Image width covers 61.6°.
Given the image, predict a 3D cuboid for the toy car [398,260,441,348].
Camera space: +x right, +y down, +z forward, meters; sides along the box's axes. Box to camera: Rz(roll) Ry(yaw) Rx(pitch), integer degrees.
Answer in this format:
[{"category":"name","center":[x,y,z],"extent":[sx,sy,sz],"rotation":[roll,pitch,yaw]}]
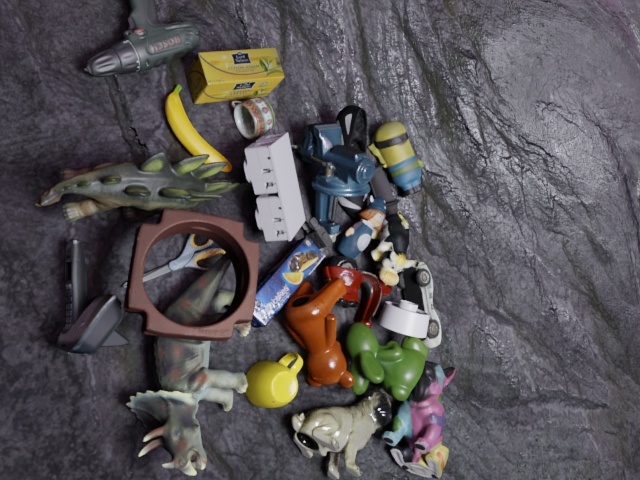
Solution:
[{"category":"toy car","center":[0.227,0.145,1.224],"extent":[0.056,0.073,0.201],"rotation":[-4,83,-39]}]

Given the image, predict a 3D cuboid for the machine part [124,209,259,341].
[{"category":"machine part","center":[-0.208,0.060,0.879],"extent":[0.201,0.087,0.201],"rotation":[10,73,-24]}]

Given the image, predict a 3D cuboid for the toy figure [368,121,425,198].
[{"category":"toy figure","center":[0.189,-0.191,1.260],"extent":[0.082,0.089,0.180],"rotation":[-26,91,-39]}]

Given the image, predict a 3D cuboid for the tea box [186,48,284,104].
[{"category":"tea box","center":[-0.170,-0.329,1.080],"extent":[0.169,0.098,0.068],"rotation":[-15,88,-29]}]

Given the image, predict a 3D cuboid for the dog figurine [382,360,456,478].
[{"category":"dog figurine","center":[0.233,0.372,1.166],"extent":[0.219,0.109,0.191],"rotation":[-56,131,-38]}]

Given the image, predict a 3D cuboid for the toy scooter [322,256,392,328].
[{"category":"toy scooter","center":[0.078,0.115,1.150],"extent":[0.184,0.075,0.135],"rotation":[18,74,-30]}]

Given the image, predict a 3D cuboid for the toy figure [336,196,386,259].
[{"category":"toy figure","center":[0.098,-0.027,1.174],"extent":[0.058,0.064,0.154],"rotation":[37,87,15]}]

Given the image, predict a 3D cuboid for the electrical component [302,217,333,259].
[{"category":"electrical component","center":[-0.002,-0.003,1.130],"extent":[0.021,0.063,0.094],"rotation":[-38,101,-30]}]

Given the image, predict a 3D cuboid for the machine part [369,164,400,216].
[{"category":"machine part","center":[0.140,-0.107,1.247],"extent":[0.084,0.039,0.138],"rotation":[-15,90,-25]}]

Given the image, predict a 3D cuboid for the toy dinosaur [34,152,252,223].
[{"category":"toy dinosaur","center":[-0.265,-0.091,0.924],"extent":[0.471,0.199,0.105],"rotation":[-21,104,-63]}]

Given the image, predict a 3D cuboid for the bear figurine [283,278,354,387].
[{"category":"bear figurine","center":[0.009,0.190,1.072],"extent":[0.132,0.120,0.195],"rotation":[-49,120,-49]}]

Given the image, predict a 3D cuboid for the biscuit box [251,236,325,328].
[{"category":"biscuit box","center":[-0.078,0.083,1.072],"extent":[0.059,0.063,0.203],"rotation":[47,62,-13]}]

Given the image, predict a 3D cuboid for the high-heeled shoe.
[{"category":"high-heeled shoe","center":[0.086,-0.162,1.162],"extent":[0.086,0.145,0.248],"rotation":[-21,92,-30]}]

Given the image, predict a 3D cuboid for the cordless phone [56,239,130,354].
[{"category":"cordless phone","center":[-0.371,0.085,0.857],"extent":[0.089,0.147,0.184],"rotation":[-4,85,-38]}]

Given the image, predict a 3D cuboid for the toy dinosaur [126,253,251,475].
[{"category":"toy dinosaur","center":[-0.229,0.187,0.943],"extent":[0.192,0.131,0.405],"rotation":[7,71,-29]}]

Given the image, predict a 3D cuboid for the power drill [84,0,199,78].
[{"category":"power drill","center":[-0.355,-0.417,1.003],"extent":[0.232,0.086,0.207],"rotation":[-23,88,-32]}]

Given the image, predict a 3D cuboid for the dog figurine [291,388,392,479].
[{"category":"dog figurine","center":[0.047,0.354,1.083],"extent":[0.172,0.121,0.190],"rotation":[52,47,-15]}]

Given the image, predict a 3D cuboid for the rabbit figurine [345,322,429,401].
[{"category":"rabbit figurine","center":[0.115,0.251,1.114],"extent":[0.170,0.121,0.159],"rotation":[37,42,-1]}]

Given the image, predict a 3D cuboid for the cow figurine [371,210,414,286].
[{"category":"cow figurine","center":[0.164,0.017,1.167],"extent":[0.068,0.098,0.167],"rotation":[26,40,-28]}]

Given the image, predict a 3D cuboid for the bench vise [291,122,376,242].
[{"category":"bench vise","center":[0.016,-0.115,1.119],"extent":[0.129,0.224,0.240],"rotation":[-23,125,-46]}]
